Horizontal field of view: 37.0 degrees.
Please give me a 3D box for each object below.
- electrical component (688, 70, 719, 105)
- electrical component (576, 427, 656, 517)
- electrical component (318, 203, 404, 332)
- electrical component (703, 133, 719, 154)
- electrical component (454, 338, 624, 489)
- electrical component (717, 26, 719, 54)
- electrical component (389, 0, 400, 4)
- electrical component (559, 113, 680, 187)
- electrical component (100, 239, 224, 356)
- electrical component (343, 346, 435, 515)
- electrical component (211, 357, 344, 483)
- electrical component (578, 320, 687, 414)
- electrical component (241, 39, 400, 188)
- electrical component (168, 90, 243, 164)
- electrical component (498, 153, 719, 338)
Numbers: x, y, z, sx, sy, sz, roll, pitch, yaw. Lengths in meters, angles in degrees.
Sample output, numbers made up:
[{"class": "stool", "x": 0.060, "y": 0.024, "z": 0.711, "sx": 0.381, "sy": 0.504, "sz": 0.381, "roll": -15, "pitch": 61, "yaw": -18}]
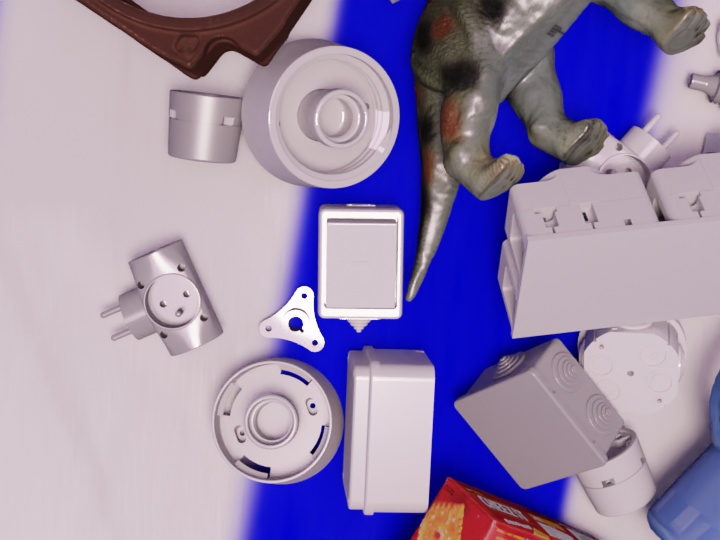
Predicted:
[{"class": "electrical component", "x": 0.275, "y": -0.134, "z": 0.799, "sx": 0.061, "sy": 0.035, "sz": 0.035, "roll": 12, "pitch": 96, "yaw": 0}, {"class": "electrical component", "x": 0.194, "y": 0.155, "z": 0.822, "sx": 0.055, "sy": 0.055, "sz": 0.047, "roll": -26, "pitch": 101, "yaw": 2}, {"class": "electrical component", "x": 0.000, "y": 0.000, "z": 0.794, "sx": 0.062, "sy": 0.061, "sz": 0.096, "roll": 1, "pitch": 97, "yaw": -2}, {"class": "electrical component", "x": 0.304, "y": -0.075, "z": 0.798, "sx": 0.089, "sy": 0.050, "sz": 0.055, "roll": 9, "pitch": 97, "yaw": -3}, {"class": "electrical component", "x": 0.134, "y": 0.106, "z": 0.796, "sx": 0.099, "sy": 0.100, "sz": 0.048, "roll": 51, "pitch": 49, "yaw": -6}, {"class": "electrical component", "x": 0.299, "y": -0.173, "z": 0.795, "sx": 0.061, "sy": 0.035, "sz": 0.035, "roll": -7, "pitch": 97, "yaw": -3}, {"class": "electrical component", "x": 0.025, "y": -0.227, "z": 0.775, "sx": 0.045, "sy": 0.045, "sz": 0.055, "roll": -33, "pitch": 97, "yaw": 2}, {"class": "electrical component", "x": 0.203, "y": -0.080, "z": 0.798, "sx": 0.077, "sy": 0.044, "sz": 0.079, "roll": 41, "pitch": 94, "yaw": -6}, {"class": "electrical component", "x": -0.153, "y": 0.028, "z": 0.801, "sx": 0.079, "sy": 0.044, "sz": 0.077, "roll": -23, "pitch": 97, "yaw": 1}, {"class": "electrical component", "x": 0.020, "y": 0.118, "z": 0.800, "sx": 0.057, "sy": 0.078, "sz": 0.113, "roll": 2, "pitch": 97, "yaw": -5}, {"class": "electrical component", "x": -0.063, "y": 0.115, "z": 0.817, "sx": 0.099, "sy": 0.064, "sz": 0.099, "roll": 0, "pitch": 84, "yaw": 3}, {"class": "electrical component", "x": 0.202, "y": 0.065, "z": 0.803, "sx": 0.080, "sy": 0.051, "sz": 0.080, "roll": 6, "pitch": 116, "yaw": 13}, {"class": "electrical component", "x": -0.024, "y": -0.109, "z": 0.762, "sx": 0.108, "sy": 0.060, "sz": 0.108, "roll": -5, "pitch": 103, "yaw": -22}, {"class": "electrical component", "x": -0.113, "y": -0.104, "z": 0.782, "sx": 0.055, "sy": 0.055, "sz": 0.047, "roll": 7, "pitch": 100, "yaw": -2}, {"class": "electrical component", "x": 0.196, "y": -0.018, "z": 0.748, "sx": 0.186, "sy": 0.060, "sz": 0.105, "roll": -6, "pitch": 141, "yaw": -4}]
